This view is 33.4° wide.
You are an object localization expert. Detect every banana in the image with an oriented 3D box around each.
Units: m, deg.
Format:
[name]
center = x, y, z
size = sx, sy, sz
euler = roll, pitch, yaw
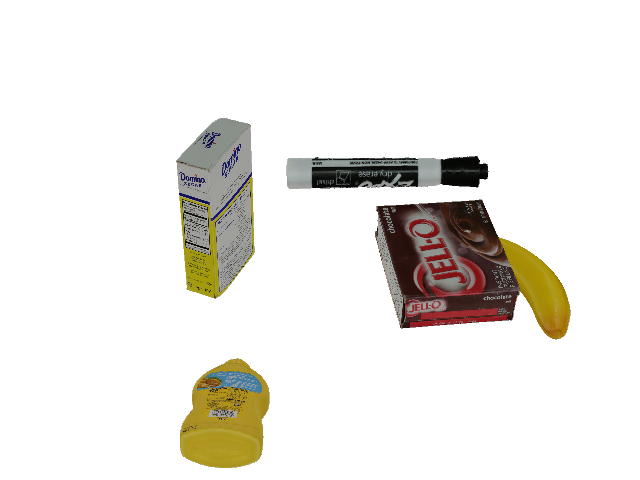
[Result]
[banana]
center = 0.194, 0.038, 1.066
size = 0.069, 0.037, 0.198
euler = -34, 37, -15

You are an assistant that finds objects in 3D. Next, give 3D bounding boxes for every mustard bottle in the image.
[mustard bottle]
center = -0.112, 0.201, 1.315
size = 0.096, 0.058, 0.191
euler = 1, 25, 2

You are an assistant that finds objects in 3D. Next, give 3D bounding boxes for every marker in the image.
[marker]
center = 0.040, -0.041, 0.645
size = 0.121, 0.020, 0.020
euler = -1, 0, 3

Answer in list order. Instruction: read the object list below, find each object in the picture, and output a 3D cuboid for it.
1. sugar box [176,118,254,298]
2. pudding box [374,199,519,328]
[sugar box]
center = -0.110, -0.033, 1.136
size = 0.048, 0.176, 0.093
euler = 15, 41, 19
[pudding box]
center = 0.096, 0.017, 0.837
size = 0.090, 0.039, 0.113
euler = -3, 38, -9
